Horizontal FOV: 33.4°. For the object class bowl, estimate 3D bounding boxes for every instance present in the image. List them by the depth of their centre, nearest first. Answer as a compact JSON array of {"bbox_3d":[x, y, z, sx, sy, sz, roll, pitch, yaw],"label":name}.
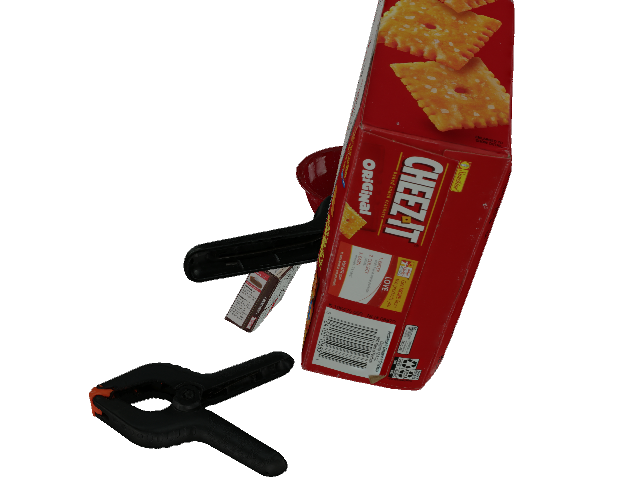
[{"bbox_3d":[0.055,-0.034,1.006,0.162,0.055,0.162,5,27,-3],"label":"bowl"}]

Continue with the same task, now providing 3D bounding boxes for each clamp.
[{"bbox_3d":[0.015,-0.001,0.757,0.165,0.036,0.209,13,29,21],"label":"clamp"},{"bbox_3d":[-0.101,0.130,0.884,0.171,0.039,0.120,11,38,4],"label":"clamp"}]

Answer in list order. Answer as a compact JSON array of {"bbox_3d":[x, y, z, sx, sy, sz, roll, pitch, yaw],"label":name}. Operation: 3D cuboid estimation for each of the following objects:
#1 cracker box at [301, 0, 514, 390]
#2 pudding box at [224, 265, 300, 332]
[{"bbox_3d":[0.050,-0.056,0.549,0.072,0.164,0.213,13,45,0],"label":"cracker box"},{"bbox_3d":[-0.060,0.048,1.264,0.039,0.090,0.113,32,28,5],"label":"pudding box"}]
